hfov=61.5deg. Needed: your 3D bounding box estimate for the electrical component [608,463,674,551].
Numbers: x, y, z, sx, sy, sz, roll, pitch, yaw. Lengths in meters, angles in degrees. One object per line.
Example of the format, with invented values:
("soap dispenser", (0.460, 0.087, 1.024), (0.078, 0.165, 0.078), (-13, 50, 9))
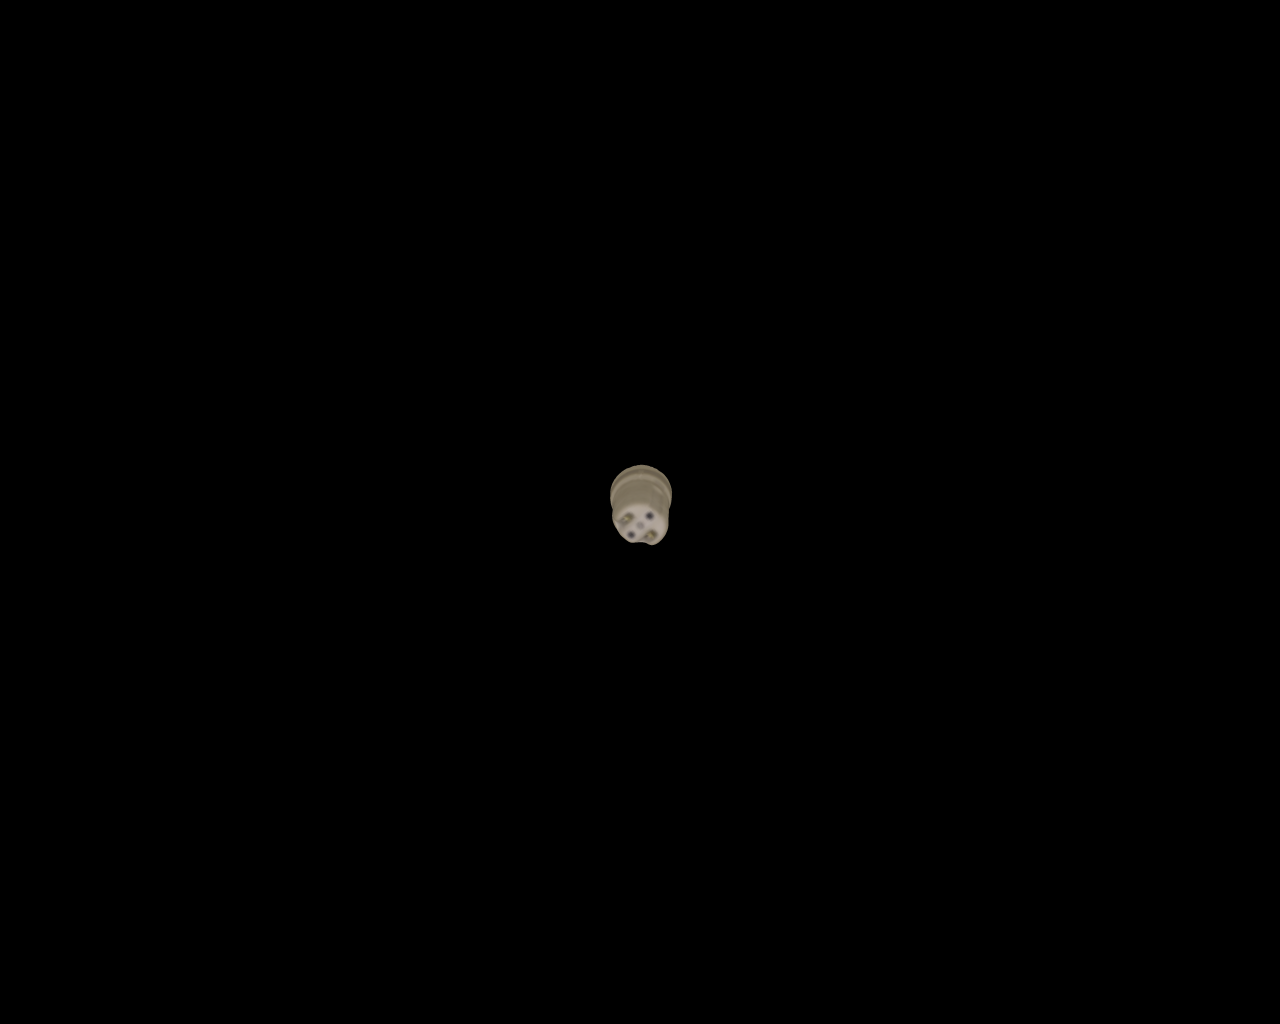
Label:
("electrical component", (0.001, -0.003, 0.650), (0.040, 0.040, 0.046), (0, 28, 0))
